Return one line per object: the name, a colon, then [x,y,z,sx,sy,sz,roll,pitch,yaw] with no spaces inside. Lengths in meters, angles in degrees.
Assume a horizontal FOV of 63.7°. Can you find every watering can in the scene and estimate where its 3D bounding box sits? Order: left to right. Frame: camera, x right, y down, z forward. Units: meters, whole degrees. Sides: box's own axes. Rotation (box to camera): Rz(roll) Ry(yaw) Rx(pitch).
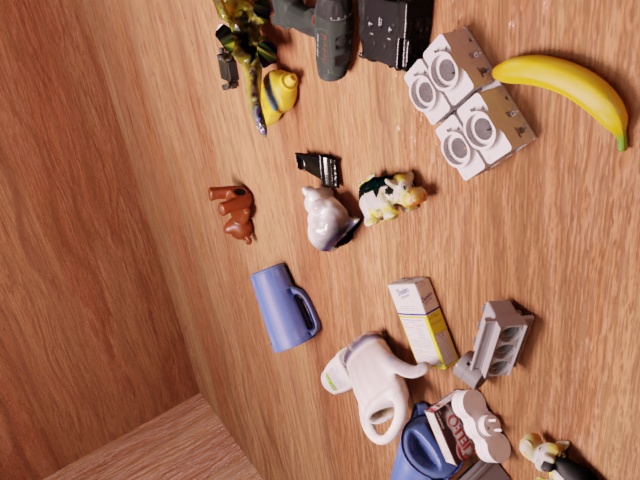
watering can: [0.141,0.295,1.126,0.229,0.104,0.339,-113,30,-42]

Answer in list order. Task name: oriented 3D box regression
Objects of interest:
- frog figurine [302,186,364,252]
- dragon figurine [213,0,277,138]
frog figurine: [0.003,-0.057,1.134,0.161,0.124,0.135,45,166,15]
dragon figurine: [-0.169,-0.447,1.164,0.246,0.122,0.404,-116,19,-70]
